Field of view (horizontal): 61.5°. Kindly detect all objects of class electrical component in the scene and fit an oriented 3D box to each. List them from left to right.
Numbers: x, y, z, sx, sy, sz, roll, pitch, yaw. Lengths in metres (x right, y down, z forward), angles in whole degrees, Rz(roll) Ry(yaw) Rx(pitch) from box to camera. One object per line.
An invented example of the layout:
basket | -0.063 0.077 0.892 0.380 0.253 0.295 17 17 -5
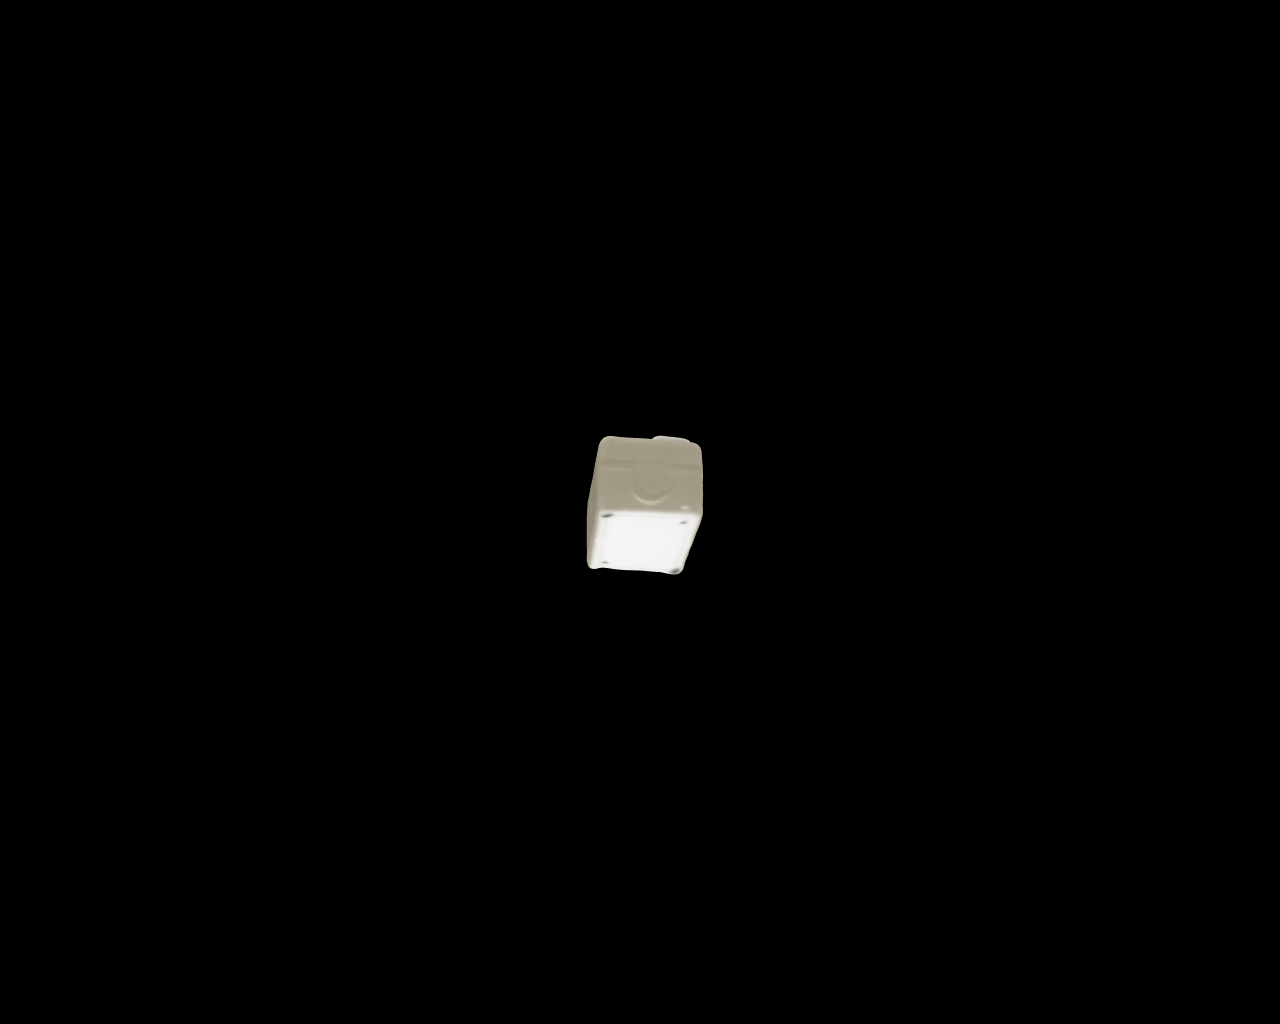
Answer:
electrical component | 0.001 -0.003 0.650 0.062 0.061 0.096 4 -29 -6
